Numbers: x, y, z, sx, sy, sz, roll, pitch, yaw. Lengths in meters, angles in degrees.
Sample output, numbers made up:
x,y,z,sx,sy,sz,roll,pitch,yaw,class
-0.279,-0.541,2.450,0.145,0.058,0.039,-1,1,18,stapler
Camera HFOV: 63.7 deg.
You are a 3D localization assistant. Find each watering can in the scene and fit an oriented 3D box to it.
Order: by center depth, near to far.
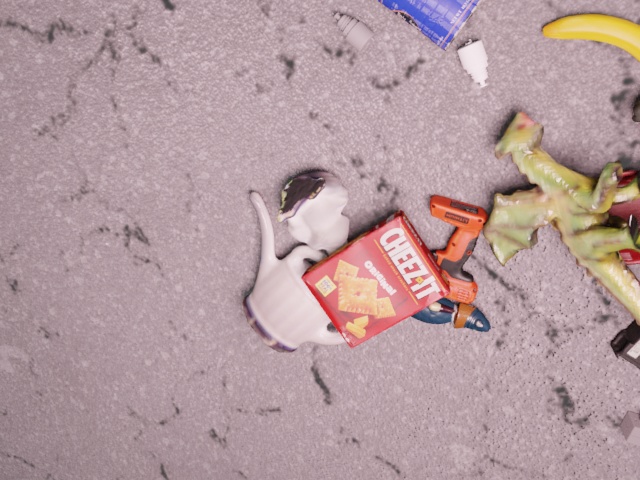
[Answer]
x,y,z,sx,sy,sz,roll,pitch,yaw,class
-0.074,0.086,1.046,0.221,0.105,0.348,-44,86,21,watering can

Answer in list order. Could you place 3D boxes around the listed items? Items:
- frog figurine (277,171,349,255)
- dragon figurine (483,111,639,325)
x,y,z,sx,sy,sz,roll,pitch,yaw,class
0.003,-0.049,0.979,0.137,0.124,0.157,-49,129,0,frog figurine
0.388,-0.010,0.826,0.242,0.124,0.407,-7,105,42,dragon figurine
